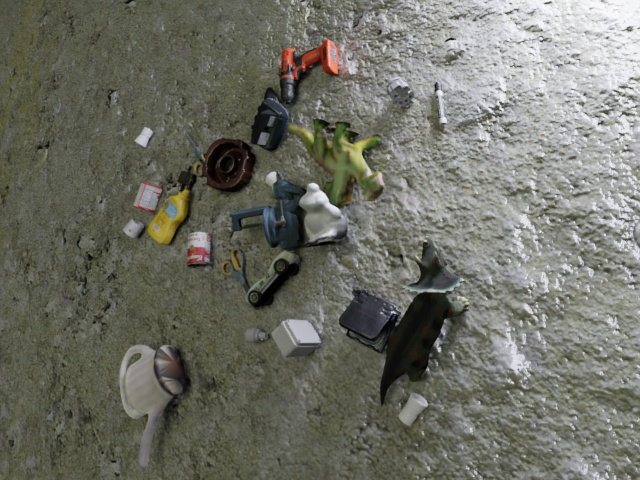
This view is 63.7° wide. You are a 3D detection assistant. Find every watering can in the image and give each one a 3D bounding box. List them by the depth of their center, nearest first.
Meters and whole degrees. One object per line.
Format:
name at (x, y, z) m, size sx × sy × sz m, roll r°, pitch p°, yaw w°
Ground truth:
watering can at (-0.490, 0.459, 1.510) m, size 0.222 × 0.354 × 0.103 m, roll -33°, pitch -28°, yaw 18°

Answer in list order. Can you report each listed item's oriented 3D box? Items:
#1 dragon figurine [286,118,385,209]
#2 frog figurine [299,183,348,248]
dragon figurine at (0.026, -0.195, 1.400) m, size 0.412 × 0.242 × 0.122 m, roll 15°, pitch 3°, yaw 44°
frog figurine at (0.004, -0.068, 1.350) m, size 0.123 × 0.161 × 0.136 m, roll -5°, pitch -9°, yaw -21°
